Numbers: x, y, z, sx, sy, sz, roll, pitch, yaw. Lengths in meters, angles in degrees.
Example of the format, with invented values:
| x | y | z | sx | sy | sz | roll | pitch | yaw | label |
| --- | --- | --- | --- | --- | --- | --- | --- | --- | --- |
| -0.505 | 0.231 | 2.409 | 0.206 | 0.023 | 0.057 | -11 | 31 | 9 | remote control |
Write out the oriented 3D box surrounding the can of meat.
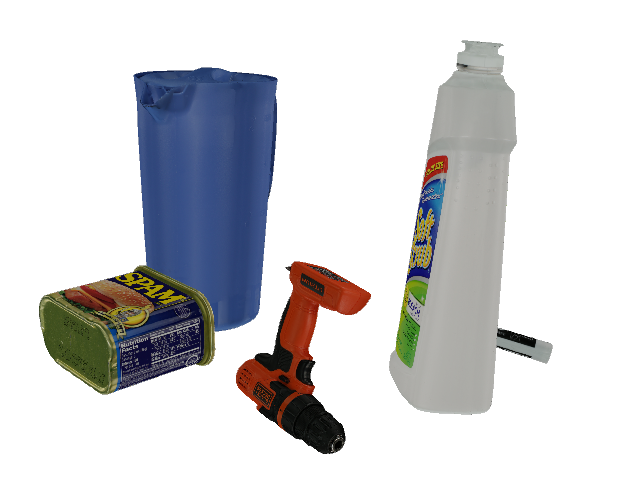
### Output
| x | y | z | sx | sy | sz | roll | pitch | yaw | label |
| --- | --- | --- | --- | --- | --- | --- | --- | --- | --- |
| -0.138 | 0.062 | 0.755 | 0.083 | 0.057 | 0.102 | -16 | 25 | -39 | can of meat |

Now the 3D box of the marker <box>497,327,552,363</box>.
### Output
| x | y | z | sx | sy | sz | roll | pitch | yaw | label |
| --- | --- | --- | --- | --- | --- | --- | --- | --- | --- |
| 0.148 | 0.084 | 0.964 | 0.121 | 0.020 | 0.020 | 17 | 1 | 5 | marker |

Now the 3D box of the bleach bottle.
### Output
| x | y | z | sx | sy | sz | roll | pitch | yaw | label |
| --- | --- | --- | --- | --- | --- | --- | --- | --- | --- |
| 0.097 | -0.012 | 0.746 | 0.068 | 0.251 | 0.102 | 3 | 13 | -7 | bleach bottle |

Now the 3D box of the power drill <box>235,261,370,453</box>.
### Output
| x | y | z | sx | sy | sz | roll | pitch | yaw | label |
| --- | --- | --- | --- | --- | --- | --- | --- | --- | --- |
| -0.011 | 0.131 | 1.232 | 0.057 | 0.188 | 0.185 | 15 | 10 | -45 | power drill |

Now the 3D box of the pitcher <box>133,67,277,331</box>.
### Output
| x | y | z | sx | sy | sz | roll | pitch | yaw | label |
| --- | --- | --- | --- | --- | --- | --- | --- | --- | --- |
| -0.104 | -0.044 | 1.027 | 0.149 | 0.243 | 0.145 | -2 | 14 | -14 | pitcher |
